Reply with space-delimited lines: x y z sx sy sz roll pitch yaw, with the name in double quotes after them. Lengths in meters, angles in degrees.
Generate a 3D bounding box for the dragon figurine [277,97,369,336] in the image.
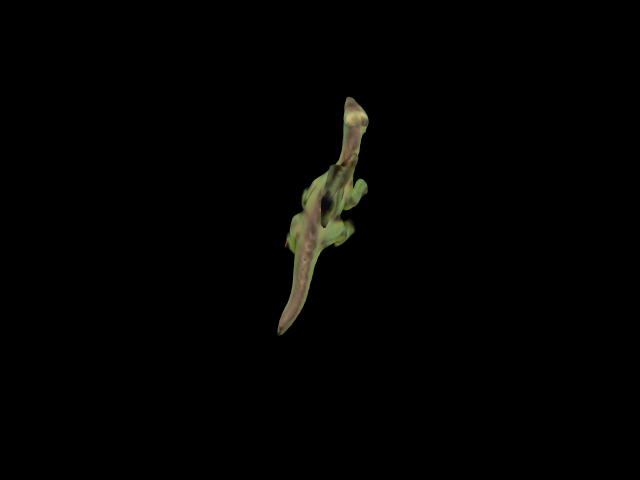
0.003 -0.043 0.850 0.122 0.415 0.240 17 -15 4 "dragon figurine"
